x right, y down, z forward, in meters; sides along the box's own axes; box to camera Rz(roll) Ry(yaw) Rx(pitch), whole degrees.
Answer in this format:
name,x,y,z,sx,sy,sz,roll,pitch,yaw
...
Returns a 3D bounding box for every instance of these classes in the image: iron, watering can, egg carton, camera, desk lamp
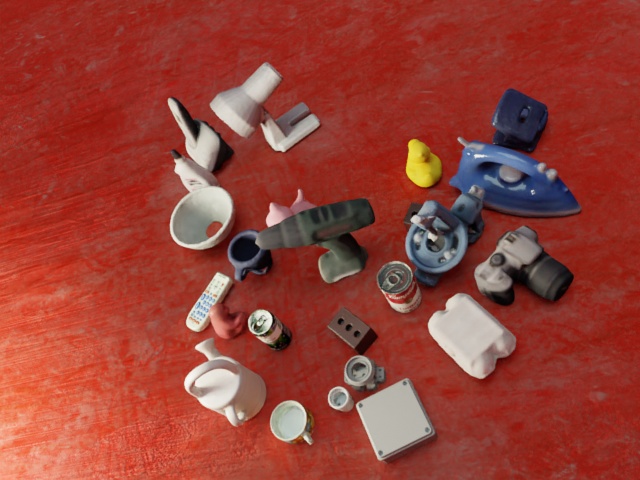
name,x,y,z,sx,sy,sz,roll,pitch,yaw
iron,0.384,-0.131,1.124,0.257,0.142,0.119,22,72,30
watering can,-0.190,0.269,1.088,0.172,0.194,0.101,34,78,33
egg carton,0.272,0.173,1.039,0.107,0.070,0.150,-42,56,-5
camera,0.376,0.057,1.045,0.143,0.101,0.136,-45,56,-7
desk lamp,-0.134,-0.314,1.385,0.203,0.214,0.117,-37,55,-1

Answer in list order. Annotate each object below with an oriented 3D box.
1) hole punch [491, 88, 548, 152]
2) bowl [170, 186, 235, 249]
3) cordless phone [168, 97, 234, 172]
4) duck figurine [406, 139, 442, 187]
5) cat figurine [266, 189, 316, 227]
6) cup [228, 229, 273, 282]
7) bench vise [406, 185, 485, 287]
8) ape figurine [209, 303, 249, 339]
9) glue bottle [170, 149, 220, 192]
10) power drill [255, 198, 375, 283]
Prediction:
name,x,y,z,sx,sy,sz,roll,pitch,yaw
hole punch,0.424,-0.256,1.210,0.100,0.091,0.109,19,70,29
bowl,-0.267,-0.042,1.367,0.167,0.075,0.167,-9,59,16
cordless phone,-0.313,-0.270,1.447,0.094,0.185,0.147,-47,56,-8
duck figurine,0.221,-0.174,1.245,0.077,0.086,0.104,-23,56,8
cat figurine,-0.068,-0.056,1.272,0.067,0.118,0.128,30,76,32
cup,-0.146,0.048,1.257,0.091,0.095,0.118,4,64,23
bench vise,0.228,-0.036,1.083,0.121,0.220,0.207,13,67,27
ape figurine,-0.202,0.164,1.215,0.077,0.092,0.076,29,75,32
glue bottle,-0.316,-0.168,1.397,0.078,0.173,0.037,-6,60,18
power drill,0.011,0.004,1.152,0.229,0.209,0.075,-24,56,7
